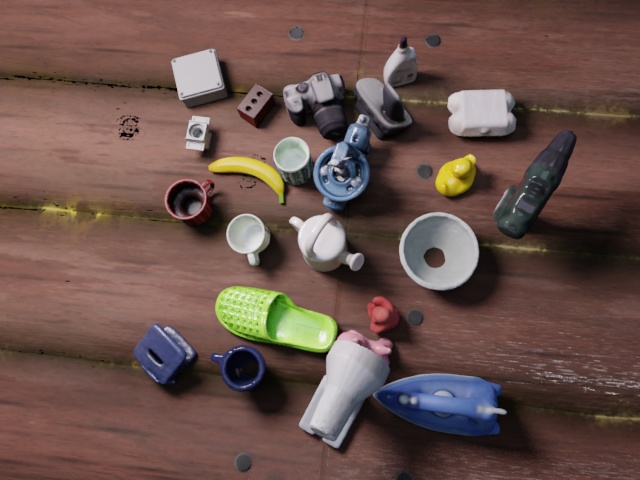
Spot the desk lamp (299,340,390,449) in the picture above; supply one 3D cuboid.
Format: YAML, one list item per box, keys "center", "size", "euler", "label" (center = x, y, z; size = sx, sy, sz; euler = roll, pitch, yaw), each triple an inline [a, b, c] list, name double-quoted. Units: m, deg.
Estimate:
- center: [0.042, 0.303, 1.106]
  size: [0.118, 0.213, 0.203]
  euler: [27, 80, 9]
  label: "desk lamp"

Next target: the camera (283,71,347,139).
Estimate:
- center: [-0.001, -0.301, 1.305]
  size: [0.143, 0.101, 0.137]
  euler: [-18, 77, 0]
  label: "camera"

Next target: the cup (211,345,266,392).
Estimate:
- center: [-0.164, 0.262, 1.189]
  size: [0.117, 0.095, 0.092]
  euler: [18, 79, 8]
  label: "cup"

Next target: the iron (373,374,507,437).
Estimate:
- center: [0.234, 0.322, 1.127]
  size: [0.258, 0.141, 0.119]
  euler: [4, 77, 5]
  label: "iron"

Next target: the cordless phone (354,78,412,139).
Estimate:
- center: [0.139, -0.316, 1.256]
  size: [0.094, 0.185, 0.147]
  euler: [-38, 77, -5]
  label: "cordless phone"

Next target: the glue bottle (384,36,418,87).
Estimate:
- center: [0.183, -0.402, 1.279]
  size: [0.078, 0.173, 0.037]
  euler: [-14, 76, 1]
  label: "glue bottle"

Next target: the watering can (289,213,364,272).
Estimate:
- center: [0.012, 0.002, 1.187]
  size: [0.172, 0.194, 0.101]
  euler: [12, 78, 6]
  label: "watering can"

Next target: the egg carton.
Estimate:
- center: [0.365, -0.285, 1.295]
  size: [0.150, 0.069, 0.107]
  euler: [-2, 77, 3]
  label: "egg carton"

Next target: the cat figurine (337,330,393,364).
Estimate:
- center: [0.086, 0.221, 1.171]
  size: [0.127, 0.118, 0.067]
  euler: [8, 78, 5]
  label: "cat figurine"

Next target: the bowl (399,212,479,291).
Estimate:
- center: [0.251, 0.029, 1.227]
  size: [0.167, 0.075, 0.167]
  euler: [-1, 77, 3]
  label: "bowl"

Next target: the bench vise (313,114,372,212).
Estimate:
- center: [0.047, -0.182, 1.213]
  size: [0.121, 0.220, 0.207]
  euler: [3, 77, 5]
  label: "bench vise"

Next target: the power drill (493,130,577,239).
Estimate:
- center: [0.430, -0.097, 1.176]
  size: [0.075, 0.208, 0.230]
  euler: [30, 81, 10]
  label: "power drill"

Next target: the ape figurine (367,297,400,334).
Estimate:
- center: [0.130, 0.158, 1.196]
  size: [0.076, 0.092, 0.078]
  euler: [24, 80, 9]
  label: "ape figurine"

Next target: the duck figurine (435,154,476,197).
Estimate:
- center: [0.303, -0.147, 1.258]
  size: [0.104, 0.086, 0.077]
  euler: [-42, 78, -6]
  label: "duck figurine"

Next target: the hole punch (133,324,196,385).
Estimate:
- center: [-0.331, 0.243, 1.206]
  size: [0.108, 0.091, 0.101]
  euler: [42, 83, 11]
  label: "hole punch"
